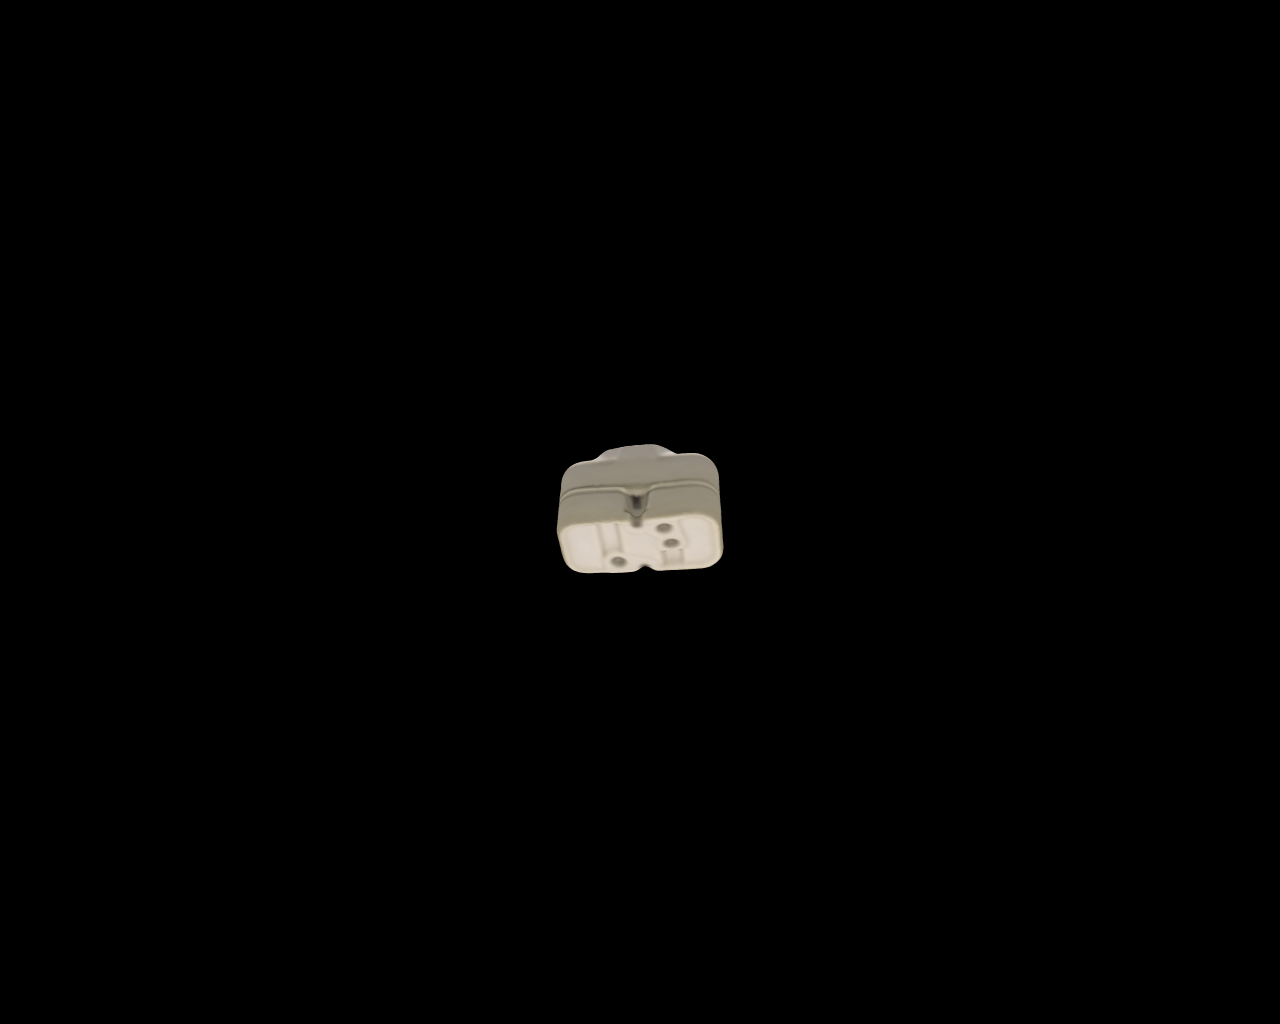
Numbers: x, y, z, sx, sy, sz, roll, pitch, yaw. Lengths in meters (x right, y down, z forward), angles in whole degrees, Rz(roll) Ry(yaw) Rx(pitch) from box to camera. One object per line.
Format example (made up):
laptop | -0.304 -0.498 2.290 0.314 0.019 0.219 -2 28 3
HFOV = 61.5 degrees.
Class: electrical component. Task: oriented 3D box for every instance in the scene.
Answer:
electrical component | 0.001 -0.003 0.650 0.095 0.059 0.053 -4 -39 5
